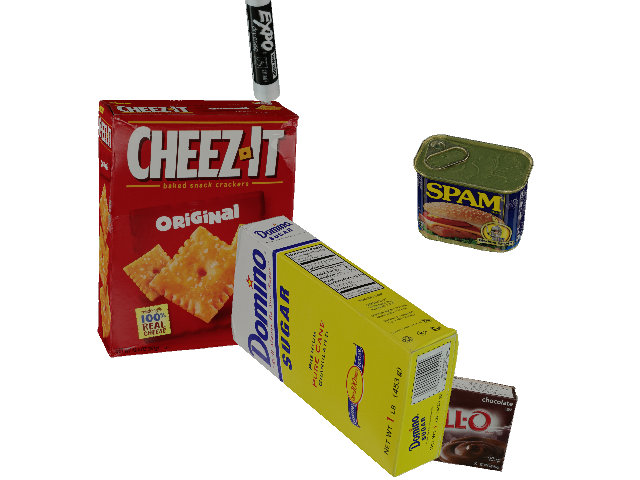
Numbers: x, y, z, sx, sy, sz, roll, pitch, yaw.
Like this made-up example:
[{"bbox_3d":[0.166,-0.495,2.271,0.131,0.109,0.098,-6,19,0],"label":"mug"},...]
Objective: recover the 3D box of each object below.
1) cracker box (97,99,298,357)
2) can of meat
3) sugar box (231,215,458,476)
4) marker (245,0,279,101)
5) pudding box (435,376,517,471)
[{"bbox_3d":[-0.109,-0.012,0.935,0.164,0.214,0.072,-3,19,-22],"label":"cracker box"},{"bbox_3d":[0.136,-0.040,0.964,0.102,0.084,0.057,13,49,17],"label":"can of meat"},{"bbox_3d":[0.008,0.062,0.681,0.048,0.093,0.176,-16,34,-38],"label":"sugar box"},{"bbox_3d":[-0.041,-0.147,0.722,0.020,0.020,0.121,-2,-45,2],"label":"marker"},{"bbox_3d":[0.148,0.194,1.152,0.113,0.090,0.039,8,21,1],"label":"pudding box"}]
